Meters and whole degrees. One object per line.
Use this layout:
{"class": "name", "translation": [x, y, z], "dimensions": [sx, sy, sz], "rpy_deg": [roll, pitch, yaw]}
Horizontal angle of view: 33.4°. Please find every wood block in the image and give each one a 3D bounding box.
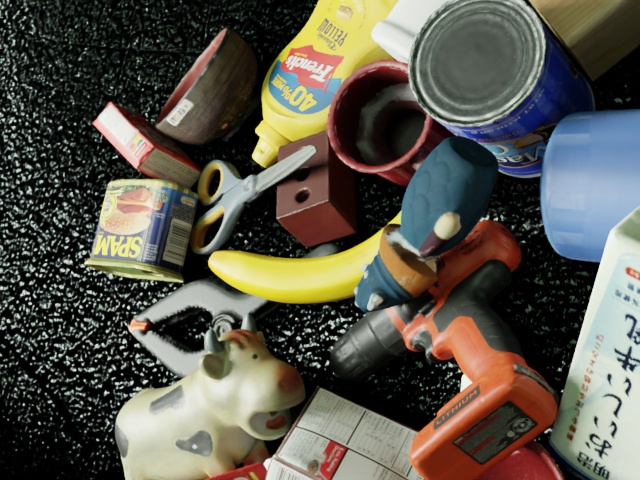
{"class": "wood block", "translation": [0.255, -0.229, 0.801], "dimensions": [0.206, 0.090, 0.091], "rpy_deg": [-38, 64, 15]}

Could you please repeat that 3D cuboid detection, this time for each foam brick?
{"class": "foam brick", "translation": [-0.003, -0.043, 0.907], "dimensions": [0.053, 0.051, 0.078], "rpy_deg": [-18, 52, 23]}

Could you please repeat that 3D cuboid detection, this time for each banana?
{"class": "banana", "translation": [0.002, 0.018, 0.877], "dimensions": [0.198, 0.037, 0.069], "rpy_deg": [-18, 82, 21]}

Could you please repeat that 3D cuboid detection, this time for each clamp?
{"class": "clamp", "translation": [-0.073, 0.091, 0.934], "dimensions": [0.210, 0.036, 0.164], "rpy_deg": [-6, 75, 23]}

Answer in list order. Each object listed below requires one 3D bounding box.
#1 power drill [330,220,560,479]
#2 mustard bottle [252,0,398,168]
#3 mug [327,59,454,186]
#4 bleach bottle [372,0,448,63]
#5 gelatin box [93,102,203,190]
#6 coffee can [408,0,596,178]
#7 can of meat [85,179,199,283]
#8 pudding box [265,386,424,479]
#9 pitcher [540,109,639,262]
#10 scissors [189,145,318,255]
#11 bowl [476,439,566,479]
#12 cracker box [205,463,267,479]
{"class": "power drill", "translation": [0.087, 0.090, 0.792], "dimensions": [0.185, 0.057, 0.187], "rpy_deg": [-42, 32, 20]}
{"class": "mustard bottle", "translation": [0.003, -0.144, 0.935], "dimensions": [0.096, 0.058, 0.192], "rpy_deg": [42, 100, 33]}
{"class": "mug", "translation": [0.072, -0.082, 0.869], "dimensions": [0.093, 0.081, 0.117], "rpy_deg": [-46, 62, 13]}
{"class": "bleach bottle", "translation": [0.144, -0.244, 0.856], "dimensions": [0.068, 0.102, 0.251], "rpy_deg": [35, 97, 29]}
{"class": "gelatin box", "translation": [-0.157, -0.085, 0.990], "dimensions": [0.030, 0.089, 0.073], "rpy_deg": [-50, 61, 8]}
{"class": "coffee can", "translation": [0.140, -0.114, 0.806], "dimensions": [0.103, 0.140, 0.103], "rpy_deg": [-7, 75, 27]}
{"class": "can of meat", "translation": [-0.163, -0.009, 0.988], "dimensions": [0.102, 0.057, 0.084], "rpy_deg": [3, 77, 43]}
{"class": "pudding box", "translation": [0.027, 0.171, 0.814], "dimensions": [0.113, 0.090, 0.039], "rpy_deg": [24, 128, 11]}
{"class": "pitcher", "translation": [0.279, -0.021, 0.722], "dimensions": [0.243, 0.145, 0.149], "rpy_deg": [4, 48, 33]}
{"class": "scissors", "translation": [-0.064, -0.058, 0.931], "dimensions": [0.202, 0.016, 0.096], "rpy_deg": [-43, 45, 42]}
{"class": "bowl", "translation": [0.138, 0.220, 0.757], "dimensions": [0.162, 0.055, 0.162], "rpy_deg": [-37, 43, 44]}
{"class": "cracker box", "translation": [-0.065, 0.305, 0.822], "dimensions": [0.164, 0.071, 0.214], "rpy_deg": [50, 127, 29]}
